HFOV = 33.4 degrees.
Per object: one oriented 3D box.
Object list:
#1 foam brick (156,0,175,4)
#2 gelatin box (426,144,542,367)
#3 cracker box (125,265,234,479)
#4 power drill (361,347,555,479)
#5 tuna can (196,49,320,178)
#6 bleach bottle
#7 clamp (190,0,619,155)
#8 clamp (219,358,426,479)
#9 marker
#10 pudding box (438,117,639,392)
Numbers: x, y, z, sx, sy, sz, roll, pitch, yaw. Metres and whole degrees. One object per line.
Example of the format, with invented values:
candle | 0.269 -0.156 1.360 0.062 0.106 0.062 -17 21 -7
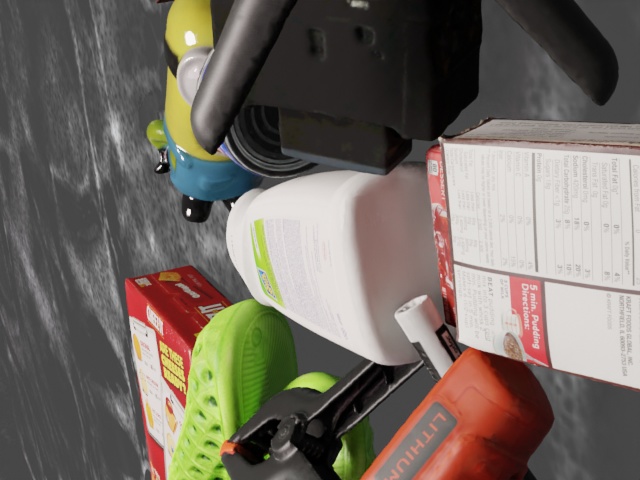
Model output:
foam brick | -0.081 -0.196 0.702 0.078 0.052 0.051 -20 85 68
gelatin box | 0.081 0.003 0.474 0.073 0.030 0.089 23 124 61
cracker box | -0.099 0.149 0.914 0.164 0.072 0.214 34 132 56
power drill | 0.096 0.117 0.379 0.184 0.057 0.188 -51 35 6
tuna can | -0.024 -0.078 0.596 0.034 0.086 0.086 40 138 53
bleach bottle | -0.004 0.001 0.628 0.251 0.068 0.102 -165 63 -66
clamp | 0.027 -0.133 0.382 0.036 0.164 0.210 -77 -14 -68
clamp | -0.007 0.126 0.613 0.039 0.120 0.172 38 139 -17
marker | 0.074 0.082 0.509 0.121 0.020 0.020 59 157 -5
pudding box | 0.099 0.004 0.390 0.114 0.039 0.090 9 112 44
